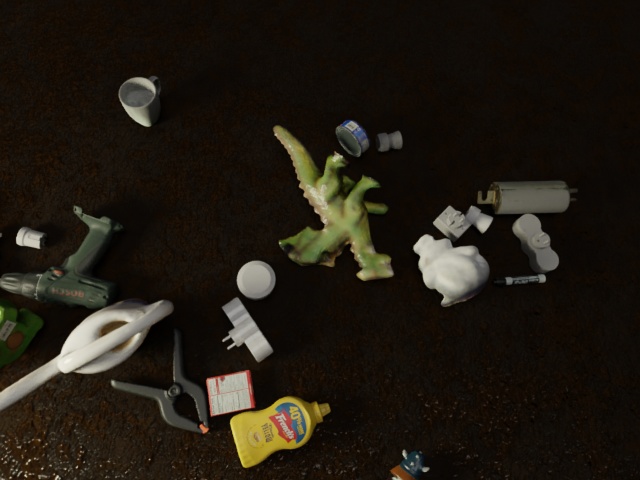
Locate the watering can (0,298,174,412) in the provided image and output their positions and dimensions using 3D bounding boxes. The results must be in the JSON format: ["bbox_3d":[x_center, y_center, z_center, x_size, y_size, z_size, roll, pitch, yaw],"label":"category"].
[{"bbox_3d":[-0.431,0.201,0.955,0.350,0.224,0.104,-29,95,-13],"label":"watering can"}]

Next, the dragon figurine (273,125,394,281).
[{"bbox_3d":[0.003,-0.058,1.145,0.412,0.121,0.244,34,80,8],"label":"dragon figurine"}]

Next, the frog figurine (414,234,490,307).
[{"bbox_3d":[0.282,0.052,1.118,0.137,0.123,0.160,-32,88,6],"label":"frog figurine"}]
